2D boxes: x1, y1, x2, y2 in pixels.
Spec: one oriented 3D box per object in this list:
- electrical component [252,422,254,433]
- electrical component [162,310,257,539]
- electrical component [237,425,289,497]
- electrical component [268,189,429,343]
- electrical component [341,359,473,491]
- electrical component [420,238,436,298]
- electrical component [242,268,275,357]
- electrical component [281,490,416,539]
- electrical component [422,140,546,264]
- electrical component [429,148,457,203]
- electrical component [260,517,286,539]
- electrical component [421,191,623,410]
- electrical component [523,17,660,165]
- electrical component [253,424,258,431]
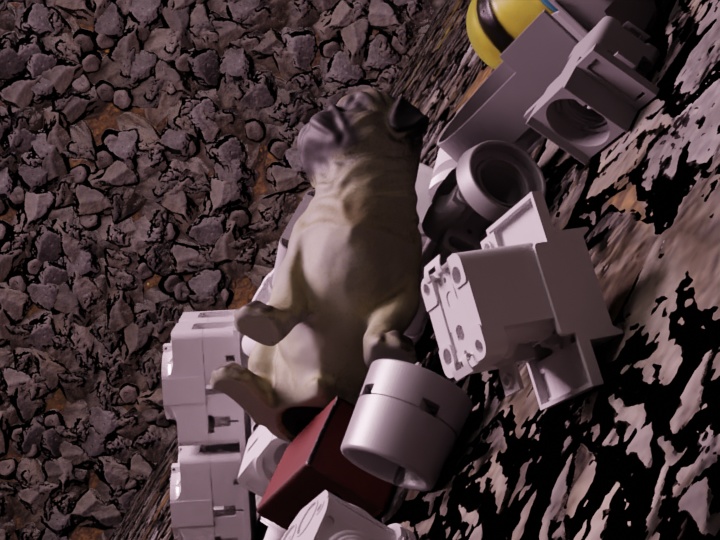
[{"bbox_3d":[-0.099,0.140,1.017,0.083,0.076,0.047,-55,8,25],"label":"electrical component"},{"bbox_3d":[-0.121,0.132,0.873,0.105,0.060,0.186,-118,25,-82],"label":"electrical component"},{"bbox_3d":[-0.045,0.126,0.783,0.089,0.050,0.055,-52,13,25],"label":"electrical component"},{"bbox_3d":[0.000,0.000,0.758,0.078,0.113,0.057,-66,-8,-49],"label":"electrical component"},{"bbox_3d":[0.022,0.078,0.534,0.047,0.055,0.055,-65,9,-22],"label":"electrical component"},{"bbox_3d":[0.061,-0.011,0.694,0.040,0.040,0.078,-50,11,50],"label":"electrical component"},{"bbox_3d":[-0.047,0.031,0.820,0.054,0.059,0.095,-27,32,57],"label":"electrical component"},{"bbox_3d":[-0.013,0.145,0.491,0.080,0.051,0.080,-57,7,11],"label":"electrical component"},{"bbox_3d":[0.077,-0.042,0.654,0.057,0.058,0.078,-54,9,52],"label":"electrical component"},{"bbox_3d":[0.077,-0.070,0.829,0.043,0.043,0.081,-54,8,29],"label":"electrical component"},{"bbox_3d":[-0.044,0.157,0.689,0.062,0.043,0.043,-61,7,-11],"label":"electrical component"},{"bbox_3d":[0.062,0.014,0.430,0.042,0.064,0.081,135,124,-60],"label":"electrical component"},{"bbox_3d":[0.131,-0.101,0.596,0.063,0.042,0.081,-60,7,-24],"label":"electrical component"},{"bbox_3d":[-0.044,0.110,0.876,0.099,0.048,0.100,-58,8,-8],"label":"electrical component"}]
